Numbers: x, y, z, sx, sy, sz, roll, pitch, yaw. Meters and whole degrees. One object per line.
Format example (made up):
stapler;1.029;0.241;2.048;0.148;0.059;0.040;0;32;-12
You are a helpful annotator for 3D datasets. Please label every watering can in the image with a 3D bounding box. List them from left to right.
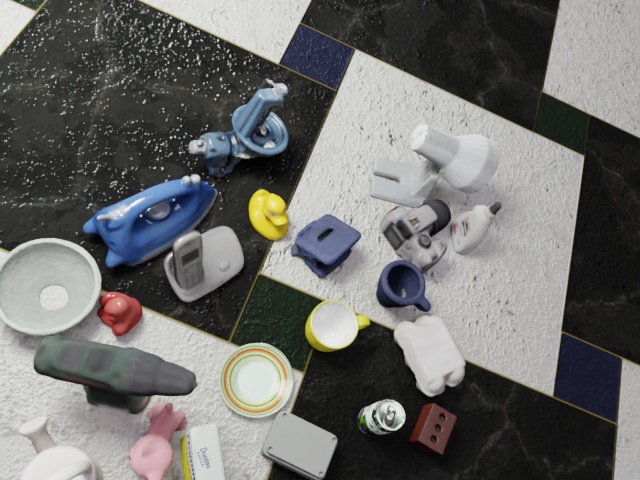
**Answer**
watering can;-0.370;0.336;0.801;0.173;0.194;0.101;39;62;4

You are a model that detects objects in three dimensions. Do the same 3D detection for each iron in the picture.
iron;-0.290;-0.062;1.036;0.259;0.141;0.118;-33;79;-26

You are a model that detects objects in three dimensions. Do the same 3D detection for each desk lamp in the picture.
desk lamp;0.235;-0.153;1.191;0.203;0.213;0.118;12;63;-11

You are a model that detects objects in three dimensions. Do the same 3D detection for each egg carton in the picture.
egg carton;0.210;0.217;1.097;0.107;0.069;0.150;-20;73;-23

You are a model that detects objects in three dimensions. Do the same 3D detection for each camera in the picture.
camera;0.221;-0.023;1.192;0.137;0.100;0.143;-29;77;-26

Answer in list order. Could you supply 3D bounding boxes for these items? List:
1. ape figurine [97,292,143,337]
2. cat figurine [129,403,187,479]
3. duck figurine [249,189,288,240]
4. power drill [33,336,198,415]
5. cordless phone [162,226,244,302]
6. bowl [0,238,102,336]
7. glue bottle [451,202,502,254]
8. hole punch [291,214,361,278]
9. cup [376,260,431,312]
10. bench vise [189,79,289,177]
ape figurine;-0.339;0.120;0.967;0.076;0.092;0.078;-4;67;-18
cat figurine;-0.253;0.314;0.889;0.067;0.117;0.128;20;62;-7
duck figurine;-0.095;-0.060;1.124;0.078;0.086;0.104;-21;74;-24
power drill;-0.304;0.208;0.871;0.230;0.208;0.075;15;63;-9
cordless phone;-0.199;0.022;1.000;0.148;0.185;0.094;-35;80;-27
bowl;-0.451;0.086;0.958;0.168;0.074;0.167;6;65;-14
glue bottle;0.328;-0.037;1.189;0.037;0.173;0.078;-1;67;-17
hole punch;0.010;0.004;1.123;0.101;0.091;0.109;45;62;7
cup;0.158;0.105;1.119;0.117;0.095;0.092;43;62;6
bench vise;-0.138;-0.206;1.101;0.208;0.219;0.121;-39;81;-27
